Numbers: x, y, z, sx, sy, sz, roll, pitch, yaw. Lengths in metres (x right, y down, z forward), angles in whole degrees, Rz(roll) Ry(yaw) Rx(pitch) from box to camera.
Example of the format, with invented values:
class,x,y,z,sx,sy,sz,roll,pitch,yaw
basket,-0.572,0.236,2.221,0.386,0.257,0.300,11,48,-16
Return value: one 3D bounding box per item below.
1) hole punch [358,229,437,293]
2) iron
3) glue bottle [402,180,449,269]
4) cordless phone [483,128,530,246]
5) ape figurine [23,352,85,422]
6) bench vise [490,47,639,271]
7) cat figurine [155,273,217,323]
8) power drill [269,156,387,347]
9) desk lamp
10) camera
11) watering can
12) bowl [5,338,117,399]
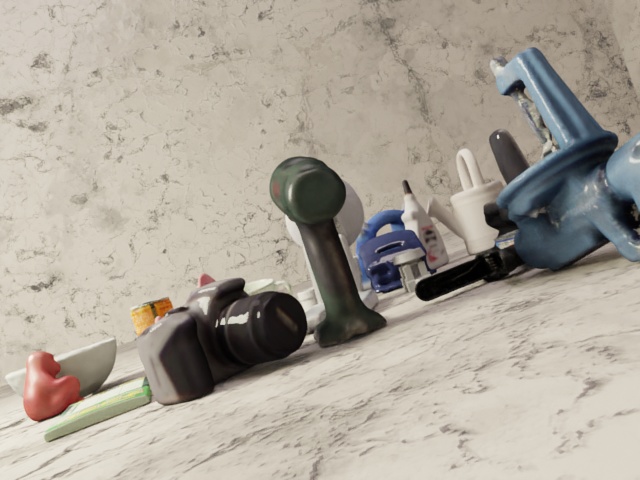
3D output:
class,x,y,z,sx,sy,sz,roll,pitch,yaw
hole punch,0.125,0.032,0.948,0.108,0.091,0.101,-19,-1,1
iron,0.131,0.007,1.117,0.118,0.141,0.259,-20,-2,41
glue bottle,0.182,-0.028,1.055,0.037,0.173,0.078,-20,-2,45
cordless phone,0.304,-0.081,0.907,0.094,0.185,0.147,-19,-1,-8
ape figurine,-0.379,0.199,0.798,0.076,0.092,0.077,-18,-2,-44
bench vise,0.241,-0.089,0.517,0.122,0.220,0.206,-18,-2,-41
cat figurine,-0.147,0.104,0.731,0.128,0.118,0.067,-18,-2,-30
power drill,-0.002,0.003,0.629,0.075,0.208,0.229,-19,-1,-8
desk lamp,0.007,0.003,0.810,0.118,0.213,0.203,-19,-1,11
camera,-0.093,0.090,0.583,0.136,0.101,0.144,-20,-2,41
watering can,0.288,-0.075,1.071,0.173,0.194,0.100,-18,-1,-18
bowl,-0.395,0.217,0.903,0.167,0.075,0.167,-19,-2,0
